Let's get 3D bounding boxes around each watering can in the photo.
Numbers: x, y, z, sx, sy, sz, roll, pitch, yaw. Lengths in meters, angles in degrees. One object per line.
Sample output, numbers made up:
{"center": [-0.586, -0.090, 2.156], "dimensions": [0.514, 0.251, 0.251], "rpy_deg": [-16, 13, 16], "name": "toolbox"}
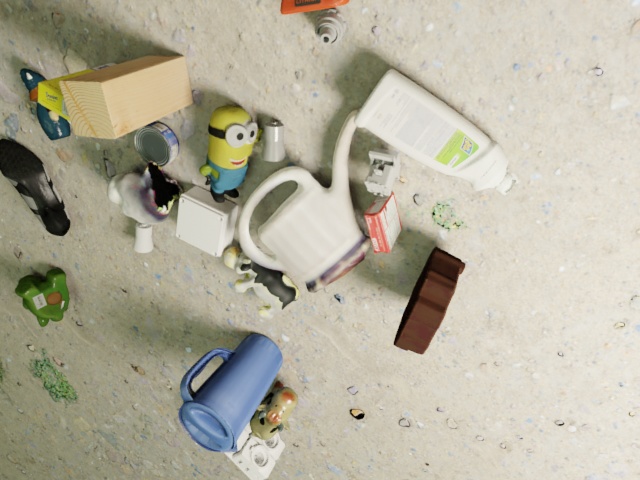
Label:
{"center": [0.003, -0.046, 0.906], "dimensions": [0.343, 0.106, 0.224], "rpy_deg": [-40, 96, 27], "name": "watering can"}

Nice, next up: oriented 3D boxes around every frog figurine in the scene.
{"center": [-0.378, -0.089, 1.048], "dimensions": [0.159, 0.136, 0.124], "rpy_deg": [-6, 79, 25], "name": "frog figurine"}
